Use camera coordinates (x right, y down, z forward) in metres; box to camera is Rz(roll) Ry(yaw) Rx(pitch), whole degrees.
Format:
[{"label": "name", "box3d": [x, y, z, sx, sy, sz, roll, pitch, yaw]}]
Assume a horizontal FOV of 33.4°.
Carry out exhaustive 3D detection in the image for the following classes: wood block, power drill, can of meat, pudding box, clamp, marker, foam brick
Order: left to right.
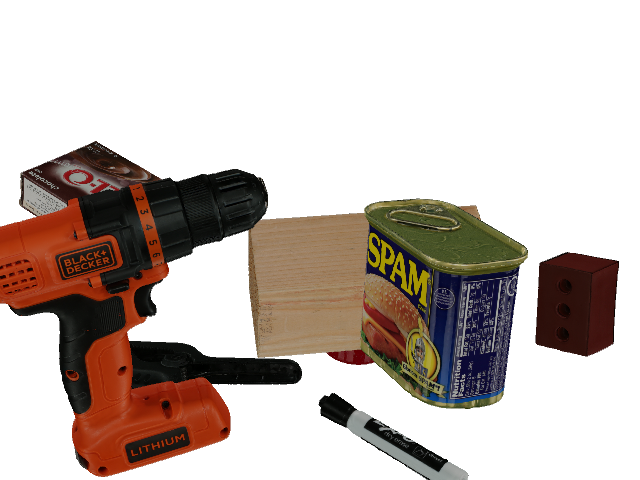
[{"label": "pudding box", "box3d": [-0.181, -0.033, 0.896, 0.114, 0.039, 0.089, 28, 34, 22]}, {"label": "power drill", "box3d": [-0.111, 0.052, 0.690, 0.184, 0.187, 0.057, -15, 28, -9]}, {"label": "clamp", "box3d": [-0.147, 0.139, 1.084, 0.210, 0.036, 0.164, 9, 17, 33]}, {"label": "wood block", "box3d": [0.042, 0.036, 0.947, 0.206, 0.091, 0.090, -4, -44, -7]}, {"label": "marker", "box3d": [0.049, 0.142, 0.755, 0.121, 0.020, 0.020, 27, 14, 28]}, {"label": "can of meat", "box3d": [0.062, 0.033, 0.577, 0.057, 0.084, 0.102, -6, 22, -24]}, {"label": "foam brick", "box3d": [0.224, 0.055, 0.932, 0.053, 0.078, 0.051, 11, 19, 40]}]

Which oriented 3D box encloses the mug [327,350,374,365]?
[{"label": "mug", "box3d": [0.052, 0.092, 1.215, 0.117, 0.081, 0.093, 26, 37, 35]}]
